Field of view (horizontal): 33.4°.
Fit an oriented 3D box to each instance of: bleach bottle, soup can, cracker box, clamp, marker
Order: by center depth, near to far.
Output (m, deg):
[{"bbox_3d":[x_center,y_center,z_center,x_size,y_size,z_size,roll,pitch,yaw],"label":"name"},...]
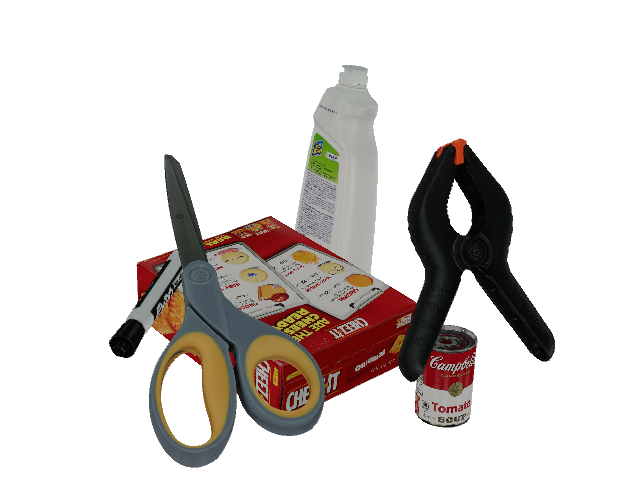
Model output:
[{"bbox_3d":[0.095,0.017,0.755,0.120,0.171,0.039,-15,-3,-26],"label":"clamp"},{"bbox_3d":[-0.120,0.044,0.765,0.020,0.020,0.121,0,30,17],"label":"marker"},{"bbox_3d":[-0.044,0.066,0.985,0.163,0.072,0.214,-21,37,-37],"label":"cracker box"},{"bbox_3d":[0.025,-0.063,1.165,0.067,0.251,0.103,-7,23,-39],"label":"bleach bottle"},{"bbox_3d":[0.146,0.159,1.255,0.068,0.102,0.068,1,21,-1],"label":"soup can"}]

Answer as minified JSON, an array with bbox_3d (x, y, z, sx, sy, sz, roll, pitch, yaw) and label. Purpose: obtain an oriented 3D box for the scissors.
[{"bbox_3d":[-0.045,0.029,0.568,0.096,0.201,0.016,5,-41,-5],"label":"scissors"}]
